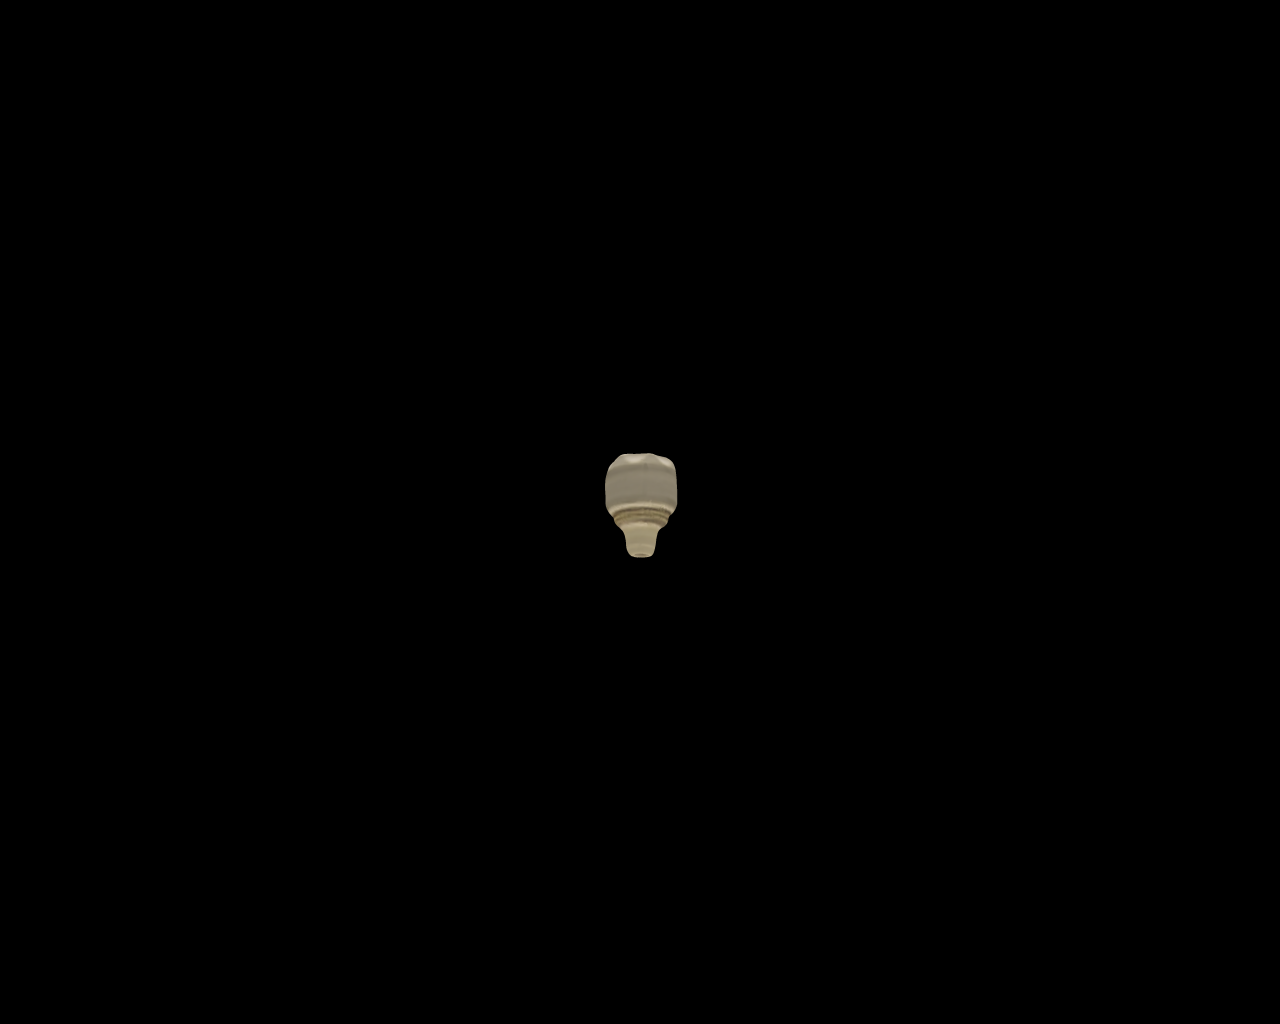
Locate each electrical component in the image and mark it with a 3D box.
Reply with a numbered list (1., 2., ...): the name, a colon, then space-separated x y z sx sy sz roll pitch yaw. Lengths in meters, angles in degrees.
1. electrical component: 0.001 -0.003 0.650 0.043 0.062 0.043 0 -16 0
